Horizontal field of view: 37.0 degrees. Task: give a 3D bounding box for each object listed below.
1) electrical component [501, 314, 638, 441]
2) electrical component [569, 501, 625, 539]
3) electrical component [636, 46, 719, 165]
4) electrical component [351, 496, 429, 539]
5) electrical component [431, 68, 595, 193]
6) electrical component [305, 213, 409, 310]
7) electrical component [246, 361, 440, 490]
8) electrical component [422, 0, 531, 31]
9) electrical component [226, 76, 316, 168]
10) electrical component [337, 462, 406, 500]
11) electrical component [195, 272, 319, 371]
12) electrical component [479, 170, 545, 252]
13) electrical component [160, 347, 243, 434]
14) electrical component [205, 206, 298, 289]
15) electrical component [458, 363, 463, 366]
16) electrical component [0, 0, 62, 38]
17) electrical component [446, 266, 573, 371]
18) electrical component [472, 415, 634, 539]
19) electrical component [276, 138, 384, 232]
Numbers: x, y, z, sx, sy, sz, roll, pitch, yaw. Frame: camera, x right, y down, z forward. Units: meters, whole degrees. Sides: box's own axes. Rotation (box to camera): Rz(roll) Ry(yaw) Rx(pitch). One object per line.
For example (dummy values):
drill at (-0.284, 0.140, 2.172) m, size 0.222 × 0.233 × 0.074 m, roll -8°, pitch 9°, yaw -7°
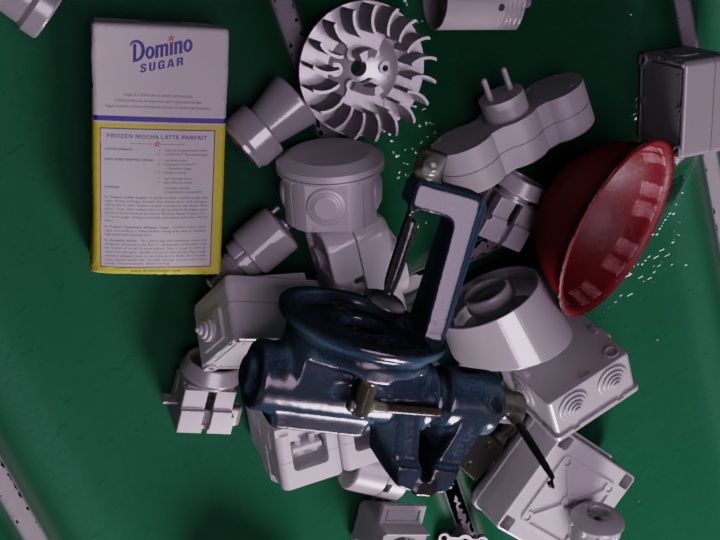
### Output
electrical component at (0.177, 0.086, 0.930) m, size 0.100 × 0.099 × 0.048 m, roll -31°, pitch 130°, yaw -11°
electrical component at (0.210, 0.243, 0.965) m, size 0.048 × 0.048 × 0.062 m, roll -7°, pitch 118°, yaw -21°
electrical component at (0.279, -0.137, 0.914) m, size 0.061 × 0.062 × 0.096 m, roll -12°, pitch 113°, yaw -19°
electrical component at (0.023, 0.233, 0.936) m, size 0.042 × 0.064 × 0.081 m, roll 7°, pitch 106°, yaw -27°
electrical component at (0.117, -0.123, 0.854) m, size 0.138 × 0.052 × 0.073 m, roll -30°, pitch 118°, yaw -12°
electrical component at (0.000, 0.000, 0.847) m, size 0.059 × 0.054 × 0.095 m, roll -20°, pitch 115°, yaw -16°
electrical component at (-0.008, 0.115, 0.865) m, size 0.150 × 0.089 × 0.061 m, roll -15°, pitch 114°, yaw -18°
electrical component at (0.093, -0.205, 0.820) m, size 0.081 × 0.043 × 0.043 m, roll -5°, pitch 110°, yaw -22°
electrical component at (-0.067, -0.107, 0.785) m, size 0.055 × 0.045 × 0.045 m, roll -42°, pitch 119°, yaw -4°
electrical component at (0.012, 0.164, 0.912) m, size 0.047 × 0.055 × 0.055 m, roll 15°, pitch 102°, yaw -23°
electrical component at (-0.080, 0.037, 0.807) m, size 0.096 × 0.062 × 0.061 m, roll 4°, pitch 63°, yaw -33°
electrical component at (0.121, -0.052, 0.886) m, size 0.066 × 0.048 × 0.055 m, roll 20°, pitch 107°, yaw -28°
electrical component at (-0.120, 0.093, 0.835) m, size 0.066 × 0.048 × 0.055 m, roll 6°, pitch 113°, yaw -25°
electrical component at (-0.083, -0.013, 0.815) m, size 0.078 × 0.040 × 0.040 m, roll -40°, pitch 119°, yaw 0°
electrical component at (0.086, 0.101, 0.927) m, size 0.043 × 0.043 × 0.062 m, roll 19°, pitch 98°, yaw -28°
electrical component at (-0.220, -0.180, 0.697) m, size 0.046 × 0.040 × 0.040 m, roll 34°, pitch 93°, yaw -23°
electrical component at (0.118, 0.042, 0.890) m, size 0.099 × 0.099 × 0.064 m, roll -32°, pitch 112°, yaw -10°
electrical component at (0.178, 0.202, 0.996) m, size 0.109 × 0.056 × 0.108 m, roll 34°, pitch 93°, yaw -29°
electrical component at (-0.022, -0.064, 0.801) m, size 0.080 × 0.080 × 0.051 m, roll -12°, pitch 118°, yaw -19°
